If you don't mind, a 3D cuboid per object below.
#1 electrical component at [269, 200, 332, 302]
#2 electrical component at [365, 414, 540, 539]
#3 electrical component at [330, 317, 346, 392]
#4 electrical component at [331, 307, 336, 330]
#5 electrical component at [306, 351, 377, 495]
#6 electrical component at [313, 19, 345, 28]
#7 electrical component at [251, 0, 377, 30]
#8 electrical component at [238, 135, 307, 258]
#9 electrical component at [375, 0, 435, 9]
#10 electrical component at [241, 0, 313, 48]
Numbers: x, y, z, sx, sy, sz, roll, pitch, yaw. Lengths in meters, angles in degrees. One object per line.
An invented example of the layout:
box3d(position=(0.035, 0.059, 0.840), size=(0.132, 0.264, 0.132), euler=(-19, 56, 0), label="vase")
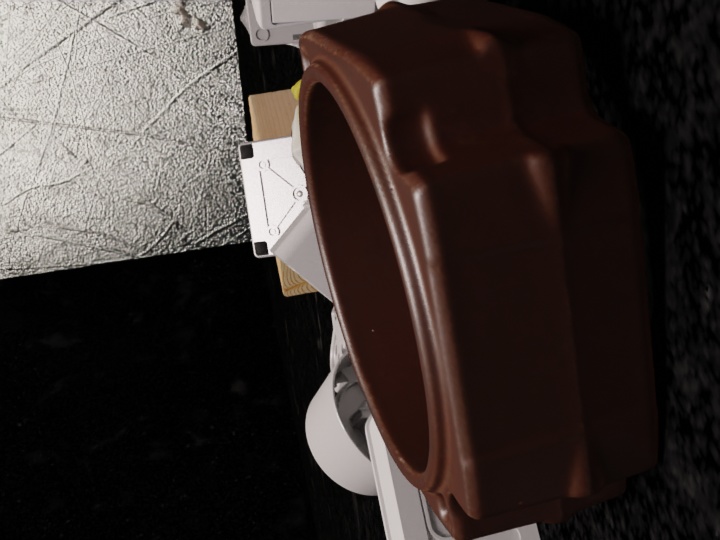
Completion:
box3d(position=(0.000, 0.000, 0.731), size=(0.113, 0.057, 0.078), euler=(39, 177, -8), label="electrical component")
box3d(position=(0.052, 0.127, 0.623), size=(0.057, 0.078, 0.113), euler=(105, 155, -65), label="electrical component")
box3d(position=(0.012, 0.051, 0.863), size=(0.053, 0.059, 0.095), euler=(-104, 19, -57), label="electrical component")
box3d(position=(0.006, 0.058, 0.941), size=(0.065, 0.047, 0.076), euler=(-73, -22, -68), label="electrical component")
box3d(position=(0.012, 0.105, 0.749), size=(0.064, 0.099, 0.099), euler=(-49, 45, 47), label="electrical component")
box3d(position=(-0.004, -0.193, 0.723), size=(0.061, 0.062, 0.096), euler=(110, 150, -75), label="electrical component")
box3d(position=(-0.033, -0.185, 0.643), size=(0.061, 0.096, 0.061), euler=(91, 167, -54), label="electrical component")
box3d(position=(-0.047, -0.071, 0.982), size=(0.056, 0.109, 0.108), euler=(-23, -74, -73), label="electrical component")
box3d(position=(0.037, -0.143, 0.508), size=(0.047, 0.055, 0.055), euler=(109, 152, -66), label="electrical component")
box3d(position=(-0.054, -0.239, 0.917), size=(0.048, 0.100, 0.099), euler=(-84, -10, -64), label="electrical component")
